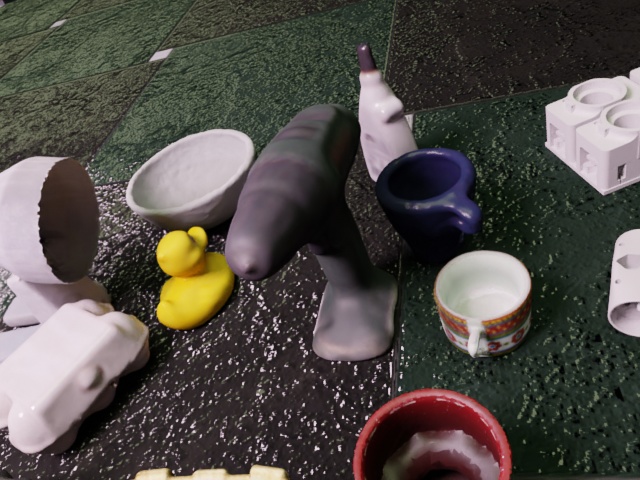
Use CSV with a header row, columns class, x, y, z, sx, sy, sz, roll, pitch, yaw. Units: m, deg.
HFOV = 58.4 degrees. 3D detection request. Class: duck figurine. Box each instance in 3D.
class,x,y,z,sx,sy,sz,roll,pitch,yaw
duck figurine,-0.140,0.033,0.594,0.077,0.086,0.105,3,46,28

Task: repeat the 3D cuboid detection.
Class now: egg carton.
class,x,y,z,sx,sy,sz,roll,pitch,yaw
egg carton,-0.238,0.126,0.546,0.107,0.070,0.150,14,51,35

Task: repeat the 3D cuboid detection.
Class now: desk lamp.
class,x,y,z,sx,sy,sz,roll,pitch,yaw
desk lamp,-0.301,0.024,0.576,0.203,0.214,0.118,-11,41,13

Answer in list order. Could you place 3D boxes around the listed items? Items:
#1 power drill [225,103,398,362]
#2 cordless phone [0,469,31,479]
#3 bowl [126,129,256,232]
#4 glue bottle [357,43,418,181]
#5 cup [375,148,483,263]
class,x,y,z,sx,sy,sz,roll,pitch,yaw
power drill,0.004,0.002,0.467,0.075,0.209,0.229,-6,42,18
cordless phone,-0.236,0.191,0.381,0.147,0.185,0.094,0,44,24
bowl,-0.147,-0.063,0.714,0.167,0.075,0.167,-13,40,11
glue bottle,0.067,-0.128,0.612,0.037,0.173,0.077,-35,41,-15
cup,0.112,-0.020,0.531,0.092,0.095,0.117,-32,41,-12
